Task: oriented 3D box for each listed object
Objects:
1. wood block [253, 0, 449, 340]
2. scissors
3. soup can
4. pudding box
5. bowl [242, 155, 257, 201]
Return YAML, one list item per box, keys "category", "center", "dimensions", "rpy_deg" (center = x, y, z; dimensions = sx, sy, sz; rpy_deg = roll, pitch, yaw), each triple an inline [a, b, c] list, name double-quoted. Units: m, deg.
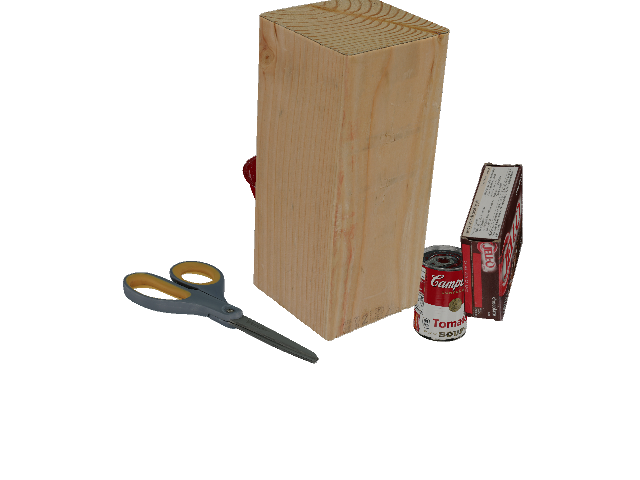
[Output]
- category: "wood block"
  center: [0.016, -0.050, 0.727]
  dimensions: [0.090, 0.206, 0.091]
  rpy_deg: [-19, 37, -34]
- category: "scissors"
  center: [-0.073, 0.055, 0.902]
  dimensions: [0.202, 0.016, 0.096]
  rpy_deg: [15, 26, 22]
- category: "soup can"
  center: [0.151, 0.066, 1.325]
  dimensions: [0.068, 0.102, 0.068]
  rpy_deg: [1, 24, -1]
- category: "pudding box"
  center: [0.150, -0.001, 0.929]
  dimensions: [0.039, 0.090, 0.113]
  rpy_deg: [5, 40, 16]
- category: "bowl"
  center: [-0.014, -0.053, 1.255]
  dimensions: [0.162, 0.055, 0.162]
  rpy_deg: [6, 26, -3]
